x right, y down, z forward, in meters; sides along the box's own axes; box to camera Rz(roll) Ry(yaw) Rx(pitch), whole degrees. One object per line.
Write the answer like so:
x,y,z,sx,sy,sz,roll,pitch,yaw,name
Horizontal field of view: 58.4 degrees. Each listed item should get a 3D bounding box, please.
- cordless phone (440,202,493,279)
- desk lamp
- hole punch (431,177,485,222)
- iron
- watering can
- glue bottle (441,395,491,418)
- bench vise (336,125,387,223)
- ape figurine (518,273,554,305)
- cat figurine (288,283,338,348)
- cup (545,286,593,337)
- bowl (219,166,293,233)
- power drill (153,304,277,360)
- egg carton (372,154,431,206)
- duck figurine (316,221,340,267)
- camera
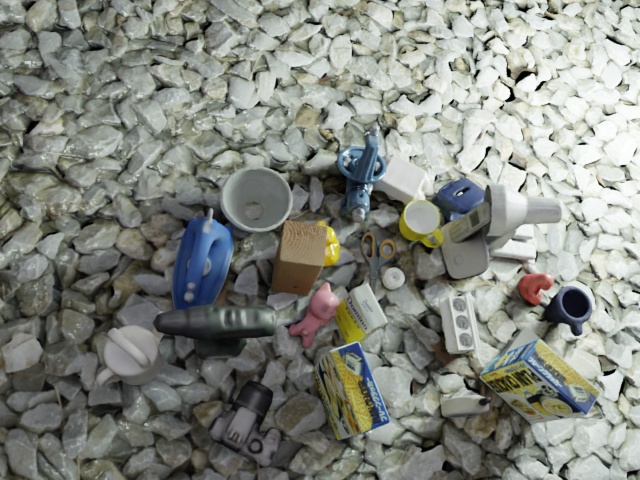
0.357,0.002,1.334,0.094,0.185,0.147,-7,70,-13,cordless phone
0.459,-0.046,1.357,0.203,0.213,0.118,7,67,-8,desk lamp
0.349,-0.104,1.426,0.109,0.091,0.101,-30,77,-20,hole punch
-0.257,0.063,1.213,0.118,0.141,0.258,12,67,-6,iron
-0.358,0.209,1.106,0.101,0.194,0.173,22,66,-1,watering can
0.316,0.345,1.194,0.078,0.173,0.037,3,68,-9,glue bottle
0.110,-0.152,1.329,0.122,0.219,0.207,-9,70,-14,bench vise
0.525,0.108,1.375,0.078,0.092,0.076,-40,80,-22,ape figurine
-0.006,0.160,1.236,0.067,0.117,0.128,35,66,5,cat figurine
0.582,0.177,1.356,0.092,0.095,0.118,0,68,-11,cup
-0.150,-0.083,1.330,0.167,0.074,0.167,4,68,-9,bowl
-0.205,0.181,1.139,0.230,0.208,0.075,-3,69,-12,power drill
0.200,-0.145,1.426,0.150,0.069,0.107,27,66,1,egg carton
0.012,0.005,1.320,0.078,0.086,0.104,-15,72,-16,duck figurine
-0.132,0.360,1.140,0.143,0.100,0.137,27,66,1,camera
